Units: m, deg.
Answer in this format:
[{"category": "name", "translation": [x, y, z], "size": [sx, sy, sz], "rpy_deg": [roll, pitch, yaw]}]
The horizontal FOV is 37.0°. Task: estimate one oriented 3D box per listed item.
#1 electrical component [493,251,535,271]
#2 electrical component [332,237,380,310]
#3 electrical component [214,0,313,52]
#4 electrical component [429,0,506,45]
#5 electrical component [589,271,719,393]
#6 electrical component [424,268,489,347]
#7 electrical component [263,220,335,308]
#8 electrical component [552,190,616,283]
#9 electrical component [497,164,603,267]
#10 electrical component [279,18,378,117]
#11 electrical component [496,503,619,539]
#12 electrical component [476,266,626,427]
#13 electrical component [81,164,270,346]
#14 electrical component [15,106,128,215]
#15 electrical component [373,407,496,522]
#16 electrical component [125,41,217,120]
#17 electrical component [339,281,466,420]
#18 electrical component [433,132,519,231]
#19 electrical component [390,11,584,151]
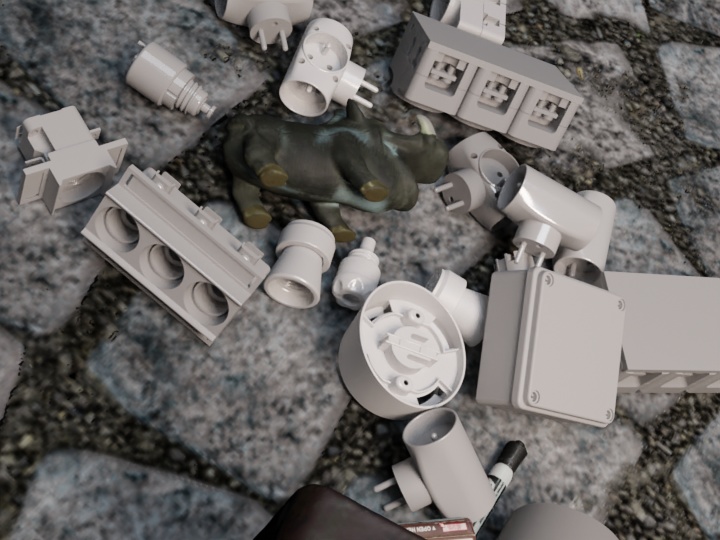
[{"category": "electrical component", "translation": [0.134, 0.012, 0.910], "size": [0.040, 0.040, 0.046], "rpy_deg": [6, 57, -23]}, {"category": "electrical component", "translation": [0.000, 0.000, 0.855], "size": [0.035, 0.035, 0.061], "rpy_deg": [26, 52, -11]}, {"category": "electrical component", "translation": [-0.080, -0.221, 0.924], "size": [0.077, 0.044, 0.079], "rpy_deg": [-3, 66, -23]}, {"category": "electrical component", "translation": [0.102, -0.246, 1.021], "size": [0.056, 0.050, 0.089], "rpy_deg": [16, 59, -18]}, {"category": "electrical component", "translation": [0.265, 0.057, 0.935], "size": [0.150, 0.061, 0.089], "rpy_deg": [3, 64, -24]}, {"category": "electrical component", "translation": [0.079, 0.030, 0.870], "size": [0.055, 0.045, 0.045], "rpy_deg": [31, 56, -7]}, {"category": "electrical component", "translation": [-0.046, -0.005, 0.829], "size": [0.045, 0.045, 0.055], "rpy_deg": [25, 56, -12]}, {"category": "electrical component", "translation": [0.185, -0.036, 0.956], "size": [0.079, 0.043, 0.077], "rpy_deg": [27, 56, -11]}, {"category": "electrical component", "translation": [0.151, -0.036, 0.894], "size": [0.077, 0.043, 0.079], "rpy_deg": [27, 76, -14]}, {"category": "electrical component", "translation": [-0.021, -0.166, 0.925], "size": [0.079, 0.044, 0.077], "rpy_deg": [27, 56, -12]}, {"category": "electrical component", "translation": [0.140, 0.217, 0.773], "size": [0.099, 0.099, 0.064], "rpy_deg": [36, 49, -5]}, {"category": "electrical component", "translation": [0.152, 0.062, 0.849], "size": [0.109, 0.056, 0.108], "rpy_deg": [17, 77, -37]}, {"category": "electrical component", "translation": [-0.130, -0.015, 0.781], "size": [0.121, 0.078, 0.063], "rpy_deg": [40, 33, -2]}, {"category": "electrical component", "translation": [-0.217, -0.082, 0.790], "size": [0.081, 0.042, 0.063], "rpy_deg": [-24, 73, -34]}, {"category": "electrical component", "translation": [0.049, 0.151, 0.787], "size": [0.079, 0.043, 0.077], "rpy_deg": [-25, 113, 2]}, {"category": "electrical component", "translation": [-0.150, -0.147, 0.856], "size": [0.078, 0.040, 0.040], "rpy_deg": [35, 55, -5]}, {"category": "electrical component", "translation": [0.033, 0.063, 0.819], "size": [0.099, 0.064, 0.099], "rpy_deg": [11, 60, -20]}, {"category": "electrical component", "translation": [0.098, -0.072, 0.932], "size": [0.079, 0.044, 0.077], "rpy_deg": [-22, 76, -33]}, {"category": "electrical component", "translation": [0.109, -0.165, 0.960], "size": [0.150, 0.061, 0.089], "rpy_deg": [17, 26, -17]}]
